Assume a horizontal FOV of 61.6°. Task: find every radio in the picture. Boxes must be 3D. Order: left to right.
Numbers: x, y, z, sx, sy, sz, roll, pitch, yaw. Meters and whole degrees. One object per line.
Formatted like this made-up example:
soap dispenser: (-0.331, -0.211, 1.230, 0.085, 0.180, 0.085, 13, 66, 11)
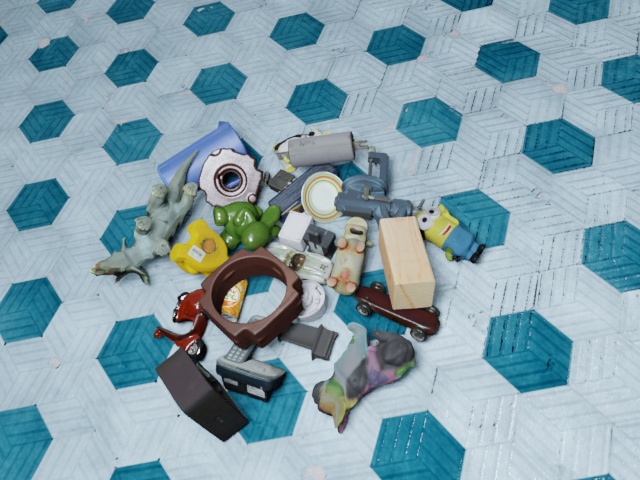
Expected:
radio: (-0.240, 0.318, 1.102, 0.073, 0.229, 0.131, -38, 56, -14)

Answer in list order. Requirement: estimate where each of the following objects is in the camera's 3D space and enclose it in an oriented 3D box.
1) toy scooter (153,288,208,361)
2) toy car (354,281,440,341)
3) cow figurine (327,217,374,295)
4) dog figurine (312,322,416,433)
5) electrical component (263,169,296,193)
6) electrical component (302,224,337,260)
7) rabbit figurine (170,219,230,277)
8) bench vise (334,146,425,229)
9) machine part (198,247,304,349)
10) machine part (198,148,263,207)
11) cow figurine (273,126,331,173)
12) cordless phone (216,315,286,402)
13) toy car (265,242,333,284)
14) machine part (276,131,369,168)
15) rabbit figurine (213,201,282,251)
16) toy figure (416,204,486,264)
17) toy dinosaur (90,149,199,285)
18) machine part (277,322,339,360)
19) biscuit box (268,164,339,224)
toy scooter: (-0.322, 0.194, 1.281, 0.135, 0.075, 0.184, 6, 64, 12)
toy car: (0.175, 0.162, 1.225, 0.202, 0.053, 0.089, 21, 51, 21)
cow figurine: (0.077, 0.037, 1.290, 0.086, 0.127, 0.195, 11, 77, 10)
dog figurine: (0.090, 0.299, 1.130, 0.192, 0.108, 0.219, 14, 67, 14)
electrical component: (-0.107, -0.158, 1.473, 0.102, 0.045, 0.078, 34, 71, 25)
electrical component: (-0.003, -0.004, 1.319, 0.075, 0.119, 0.048, 20, 65, 23)
rabbit figurine: (-0.294, 0.039, 1.336, 0.162, 0.173, 0.122, 30, 60, -25)
bench vise: (0.152, -0.135, 1.376, 0.224, 0.128, 0.240, 2, 64, 8)
machine part: (-0.152, 0.129, 1.213, 0.201, 0.087, 0.201, 36, 65, 29)
machine part: (-0.238, -0.159, 1.431, 0.179, 0.056, 0.179, -1, 97, -6)
cow figurine: (-0.046, -0.269, 1.521, 0.167, 0.068, 0.098, -29, 52, -9)
cordless phone: (-0.135, 0.256, 1.215, 0.147, 0.088, 0.184, 13, 45, 17)
toy car: (-0.065, 0.058, 1.328, 0.202, 0.056, 0.073, 15, 63, 18)
machine part: (0.005, -0.237, 1.411, 0.243, 0.079, 0.079, -5, 58, 10)
rabbit figurine: (-0.170, -0.022, 1.353, 0.159, 0.121, 0.170, -17, 32, -22)
toy figure: (0.306, -0.007, 1.292, 0.180, 0.089, 0.082, 37, 55, 17)
toy dinosaur: (-0.415, -0.043, 1.387, 0.131, 0.192, 0.405, 36, 55, -14)
machine part: (-0.034, 0.225, 1.233, 0.139, 0.039, 0.084, 16, 68, 17)
biscuit box: (-0.040, -0.129, 1.436, 0.203, 0.059, 0.063, -40, 60, -14)
